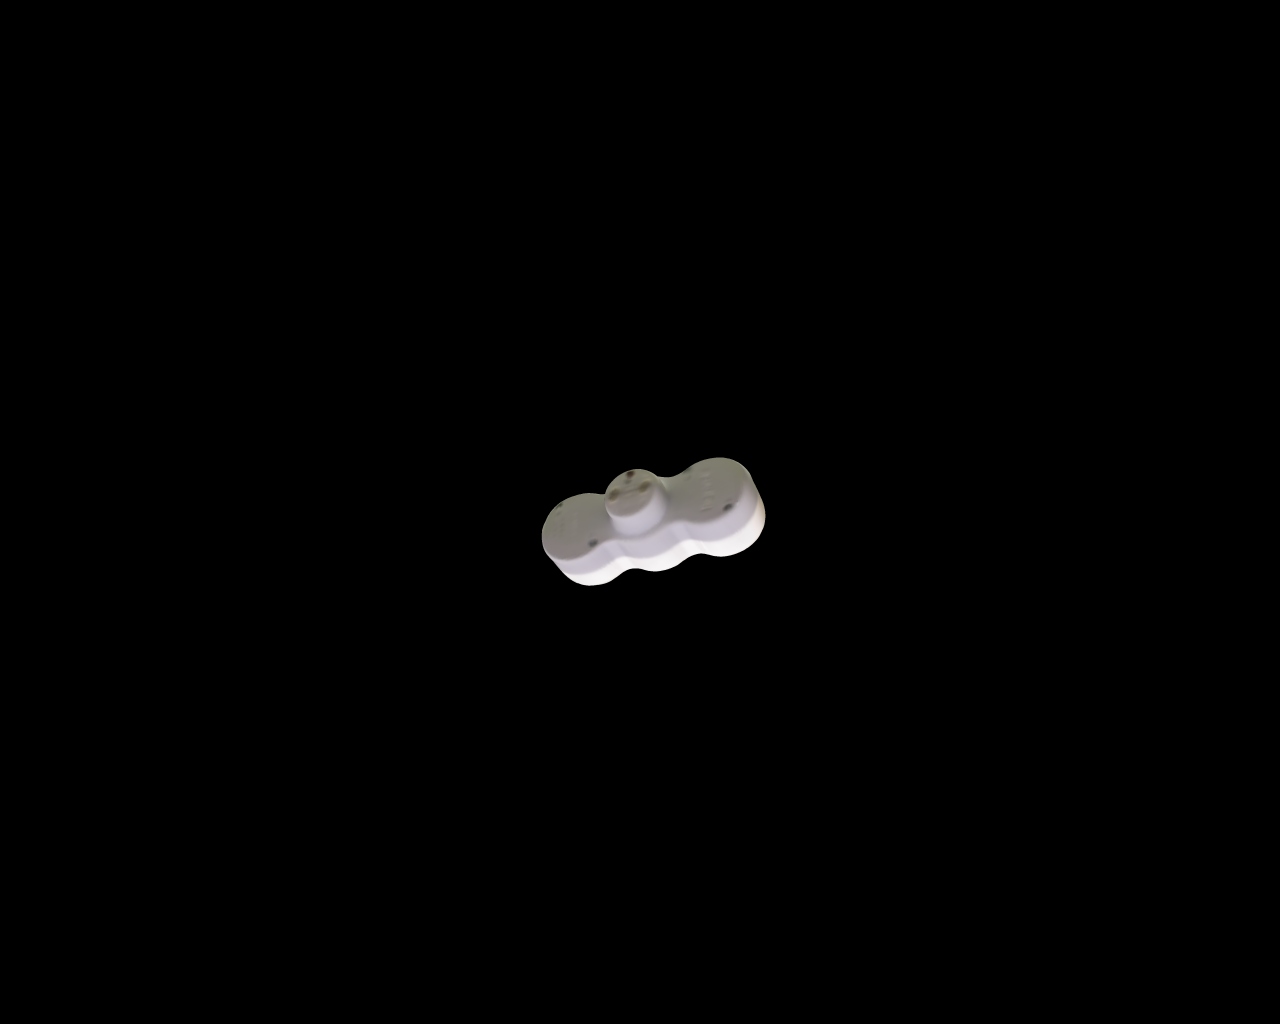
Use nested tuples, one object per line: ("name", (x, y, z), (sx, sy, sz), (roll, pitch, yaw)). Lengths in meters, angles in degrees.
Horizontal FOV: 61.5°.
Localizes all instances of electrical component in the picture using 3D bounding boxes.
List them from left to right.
("electrical component", (0.001, -0.003, 0.650), (0.138, 0.052, 0.073), (-14, -40, 17))
